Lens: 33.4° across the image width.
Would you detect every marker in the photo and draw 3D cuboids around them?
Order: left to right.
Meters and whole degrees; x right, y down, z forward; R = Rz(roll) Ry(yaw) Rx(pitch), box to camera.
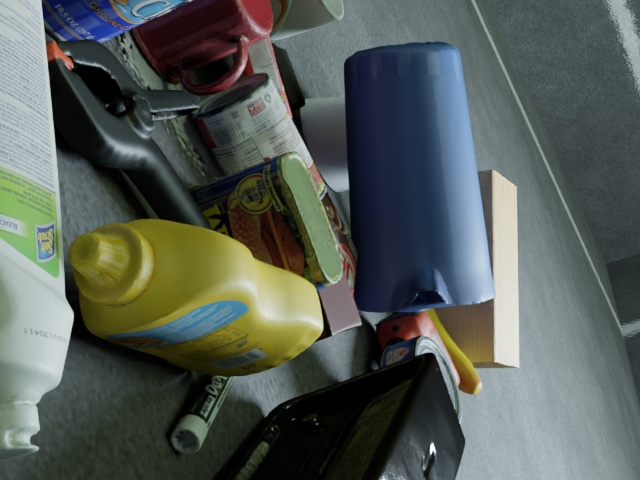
[{"bbox_3d":[-0.067,0.095,0.677,0.020,0.020,0.121,65,20,-16],"label":"marker"}]

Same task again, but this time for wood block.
[{"bbox_3d":[0.164,0.036,1.180,0.090,0.091,0.206,20,68,-60],"label":"wood block"}]

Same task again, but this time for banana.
[{"bbox_3d":[0.112,0.076,1.115,0.037,0.070,0.198,-4,67,-33],"label":"banana"}]

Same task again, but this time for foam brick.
[{"bbox_3d":[-0.009,0.053,0.830,0.078,0.051,0.053,-4,75,-71],"label":"foam brick"}]

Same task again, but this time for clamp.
[{"bbox_3d":[-0.118,-0.063,0.662,0.171,0.039,0.120,24,43,-59],"label":"clamp"}]

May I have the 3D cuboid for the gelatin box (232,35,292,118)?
[{"bbox_3d":[-0.052,-0.142,0.872,0.089,0.030,0.073,-117,-170,-63],"label":"gelatin box"}]

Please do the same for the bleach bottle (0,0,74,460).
[{"bbox_3d":[-0.160,-0.029,0.478,0.102,0.068,0.251,25,50,-64],"label":"bleach bottle"}]

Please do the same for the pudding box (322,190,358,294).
[{"bbox_3d":[-0.006,0.001,0.907,0.113,0.039,0.090,60,22,-30],"label":"pudding box"}]

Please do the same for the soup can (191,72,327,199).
[{"bbox_3d":[-0.047,-0.068,0.818,0.102,0.069,0.068,63,20,-20],"label":"soup can"}]

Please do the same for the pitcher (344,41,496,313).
[{"bbox_3d":[0.086,-0.057,1.003,0.144,0.149,0.243,-9,95,-40],"label":"pitcher"}]

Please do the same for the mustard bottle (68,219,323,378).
[{"bbox_3d":[-0.076,0.031,0.588,0.191,0.096,0.058,35,42,-62],"label":"mustard bottle"}]

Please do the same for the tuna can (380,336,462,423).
[{"bbox_3d":[0.085,0.124,0.894,0.086,0.034,0.086,46,32,-39],"label":"tuna can"}]

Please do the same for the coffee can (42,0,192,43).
[{"bbox_3d":[-0.108,-0.190,0.655,0.102,0.140,0.103,54,25,-40],"label":"coffee can"}]

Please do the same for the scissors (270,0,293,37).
[{"bbox_3d":[-0.025,-0.249,0.941,0.096,0.201,0.016,47,-19,-8],"label":"scissors"}]

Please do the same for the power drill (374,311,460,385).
[{"bbox_3d":[0.090,0.165,0.983,0.184,0.057,0.187,63,20,-21],"label":"power drill"}]

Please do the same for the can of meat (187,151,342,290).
[{"bbox_3d":[-0.040,-0.003,0.748,0.102,0.084,0.057,69,19,-4],"label":"can of meat"}]

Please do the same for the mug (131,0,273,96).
[{"bbox_3d":[-0.085,-0.162,0.782,0.093,0.082,0.117,31,43,-62],"label":"mug"}]
